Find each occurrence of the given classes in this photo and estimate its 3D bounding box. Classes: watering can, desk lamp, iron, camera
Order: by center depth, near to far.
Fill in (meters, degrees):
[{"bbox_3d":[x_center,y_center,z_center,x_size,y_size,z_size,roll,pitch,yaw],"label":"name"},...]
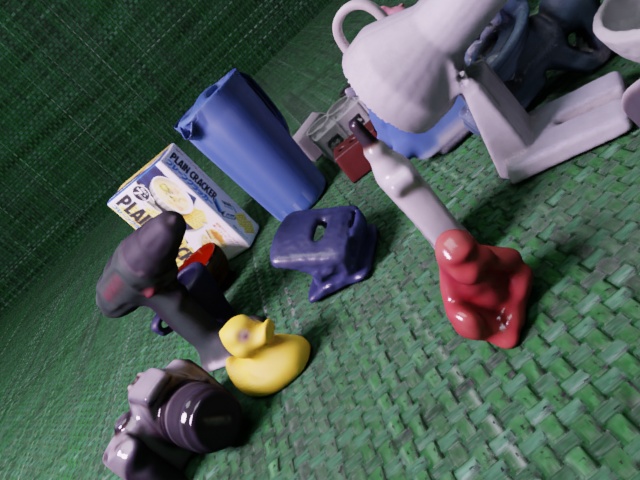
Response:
[{"bbox_3d":[0.156,-0.164,0.563,0.202,0.214,0.118,-26,29,36],"label":"desk lamp"},{"bbox_3d":[-0.156,0.197,0.616,0.136,0.101,0.143,-12,39,52],"label":"camera"},{"bbox_3d":[0.160,-0.221,0.749,0.258,0.142,0.118,-43,23,2],"label":"iron"},{"bbox_3d":[0.098,-0.297,0.914,0.101,0.194,0.173,-35,25,21],"label":"watering can"}]

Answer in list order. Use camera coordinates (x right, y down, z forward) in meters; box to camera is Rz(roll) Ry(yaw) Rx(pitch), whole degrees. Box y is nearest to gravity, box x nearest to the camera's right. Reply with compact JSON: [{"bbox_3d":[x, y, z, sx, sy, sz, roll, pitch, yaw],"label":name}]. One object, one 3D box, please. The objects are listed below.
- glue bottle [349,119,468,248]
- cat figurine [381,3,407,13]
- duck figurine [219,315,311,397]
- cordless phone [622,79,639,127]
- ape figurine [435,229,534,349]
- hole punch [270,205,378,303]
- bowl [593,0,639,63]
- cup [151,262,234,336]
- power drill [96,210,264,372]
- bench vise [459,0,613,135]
[{"bbox_3d":[0.084,-0.046,0.536,0.037,0.173,0.078,-41,23,8],"label":"glue bottle"},{"bbox_3d":[0.140,-0.395,1.110,0.128,0.118,0.067,-45,23,-1],"label":"cat figurine"},{"bbox_3d":[-0.074,0.119,0.630,0.104,0.086,0.077,-29,27,33],"label":"duck figurine"},{"bbox_3d":[0.274,-0.170,0.412,0.147,0.185,0.094,-36,24,18],"label":"cordless phone"},{"bbox_3d":[0.121,0.030,0.448,0.078,0.092,0.076,-42,23,6],"label":"ape figurine"},{"bbox_3d":[0.006,0.002,0.689,0.101,0.091,0.108,-30,27,31],"label":"hole punch"},{"bbox_3d":[0.341,-0.210,0.512,0.167,0.075,0.167,-36,24,19],"label":"bowl"},{"bbox_3d":[-0.178,0.103,0.821,0.091,0.095,0.118,-15,36,49],"label":"cup"},{"bbox_3d":[-0.177,0.072,0.725,0.229,0.209,0.076,-25,29,38],"label":"power drill"},{"bbox_3d":[0.201,-0.253,0.632,0.207,0.220,0.121,-44,23,0],"label":"bench vise"}]
